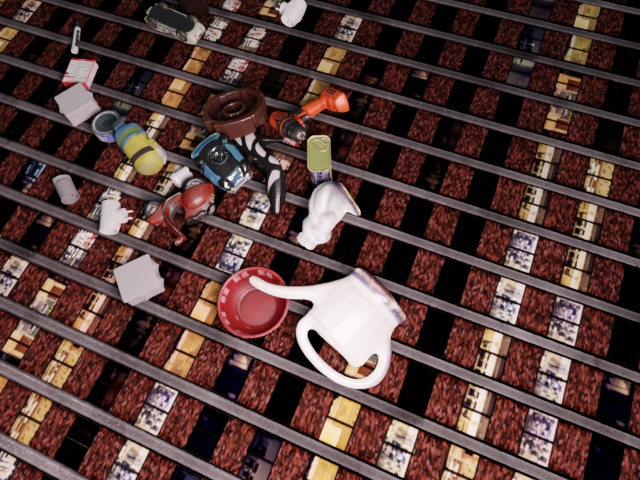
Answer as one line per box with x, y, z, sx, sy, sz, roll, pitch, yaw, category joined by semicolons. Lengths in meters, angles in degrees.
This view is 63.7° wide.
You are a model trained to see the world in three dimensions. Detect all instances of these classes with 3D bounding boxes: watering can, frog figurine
0.032;0.147;1.095;0.226;0.103;0.348;-43;87;-12;watering can
0.004;-0.061;1.204;0.159;0.120;0.140;-32;35;1;frog figurine
